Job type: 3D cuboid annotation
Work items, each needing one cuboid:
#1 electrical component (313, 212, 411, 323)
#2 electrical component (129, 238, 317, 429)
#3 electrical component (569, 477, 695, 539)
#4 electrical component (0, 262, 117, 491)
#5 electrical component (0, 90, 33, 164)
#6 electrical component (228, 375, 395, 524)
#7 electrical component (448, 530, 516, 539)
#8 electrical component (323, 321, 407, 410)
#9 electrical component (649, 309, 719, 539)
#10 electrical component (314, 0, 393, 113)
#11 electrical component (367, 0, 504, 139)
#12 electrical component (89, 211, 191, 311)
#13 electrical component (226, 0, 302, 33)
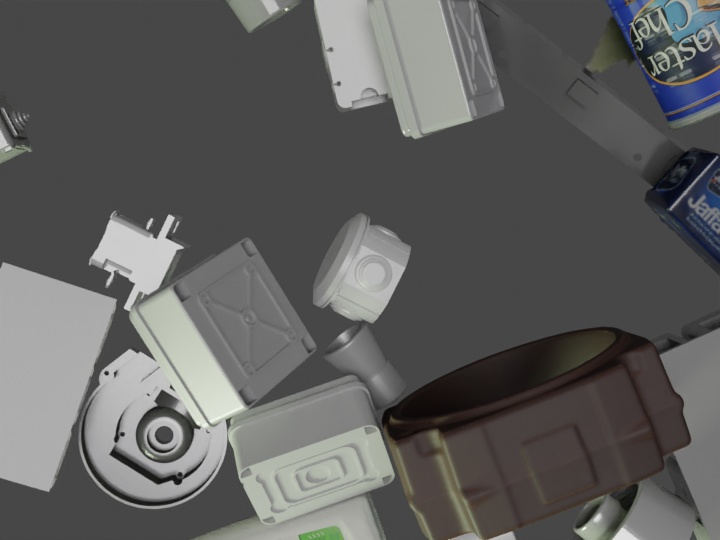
[{"bbox_3d":[0.000,0.000,0.839,0.051,0.080,0.080,27,92,-10],"label":"electrical component"},{"bbox_3d":[-0.102,0.046,0.818,0.056,0.109,0.108,-28,96,35],"label":"electrical component"},{"bbox_3d":[0.206,0.210,0.853,0.060,0.108,0.108,39,91,1],"label":"electrical component"},{"bbox_3d":[-0.253,0.083,0.818,0.089,0.062,0.150,19,76,-11],"label":"electrical component"},{"bbox_3d":[-0.301,-0.106,0.823,0.096,0.061,0.061,-26,95,-1],"label":"electrical component"},{"bbox_3d":[-0.038,0.138,0.833,0.113,0.057,0.078,-19,131,-2],"label":"electrical component"},{"bbox_3d":[0.098,0.217,0.872,0.047,0.055,0.055,-23,95,-5],"label":"electrical component"},{"bbox_3d":[0.007,0.080,0.864,0.044,0.044,0.065,-38,100,0],"label":"electrical component"},{"bbox_3d":[0.299,0.135,0.873,0.105,0.060,0.186,-24,95,-1],"label":"electrical component"},{"bbox_3d":[-0.003,-0.172,0.836,0.050,0.055,0.089,-13,95,-2],"label":"electrical component"},{"bbox_3d":[0.060,-0.161,0.809,0.056,0.109,0.108,-13,97,23],"label":"electrical component"},{"bbox_3d":[-0.174,-0.012,0.847,0.064,0.042,0.081,26,92,-3],"label":"electrical component"},{"bbox_3d":[-0.077,-0.216,0.831,0.055,0.055,0.047,-32,99,0],"label":"electrical component"}]
